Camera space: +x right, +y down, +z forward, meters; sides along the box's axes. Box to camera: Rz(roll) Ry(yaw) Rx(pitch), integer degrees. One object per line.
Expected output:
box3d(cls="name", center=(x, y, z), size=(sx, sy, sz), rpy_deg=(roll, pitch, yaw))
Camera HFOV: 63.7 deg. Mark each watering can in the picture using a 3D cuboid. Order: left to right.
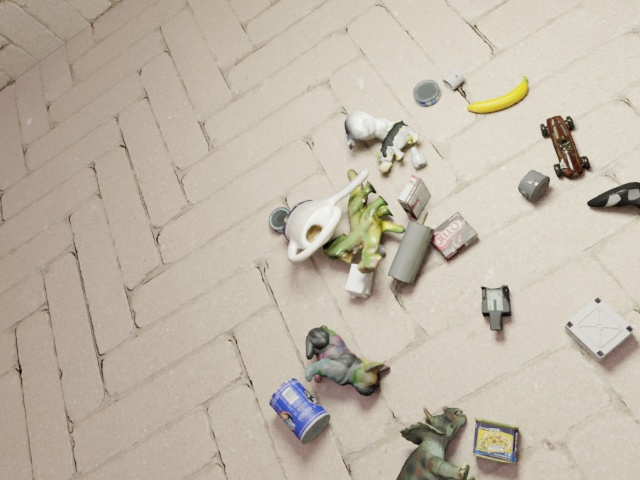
box3d(cls="watering can", center=(0.005, -0.079, 1.562), size=(0.103, 0.350, 0.225), rpy_deg=(41, -10, -26))

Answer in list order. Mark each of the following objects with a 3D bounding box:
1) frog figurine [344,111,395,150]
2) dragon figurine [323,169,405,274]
box3d(cls="frog figurine", center=(0.163, -0.365, 1.648), size=(0.158, 0.122, 0.138), rpy_deg=(-16, 5, 19))
box3d(cls="dragon figurine", center=(0.098, -0.044, 1.537), size=(0.120, 0.242, 0.418), rpy_deg=(46, 6, -38))
